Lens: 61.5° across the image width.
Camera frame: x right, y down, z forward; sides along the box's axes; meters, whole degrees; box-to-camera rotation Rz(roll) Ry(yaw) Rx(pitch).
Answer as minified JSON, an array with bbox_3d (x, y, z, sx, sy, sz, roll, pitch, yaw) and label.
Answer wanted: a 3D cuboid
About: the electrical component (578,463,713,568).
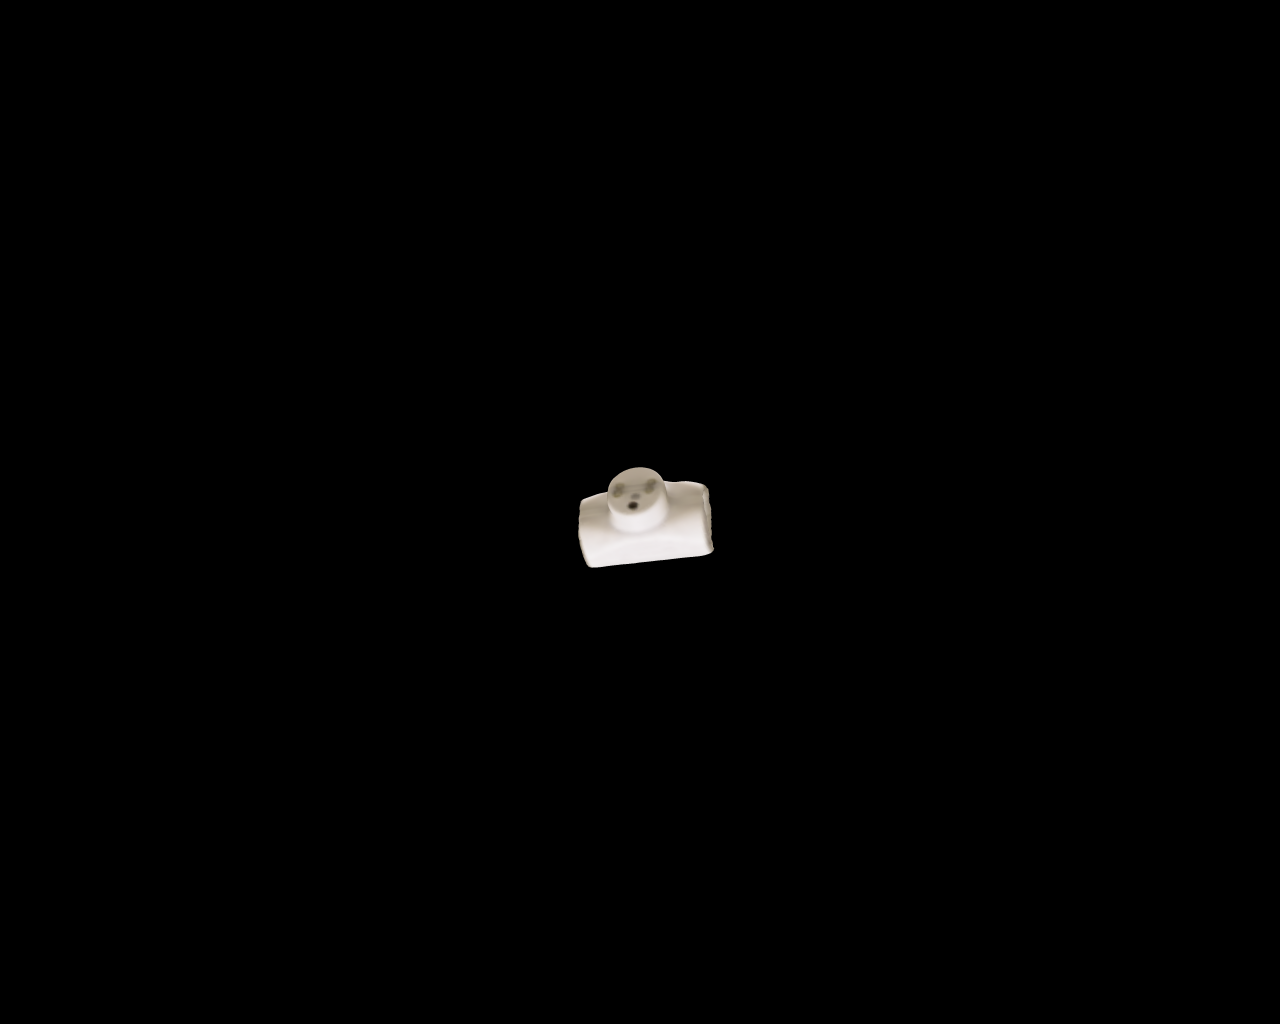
[{"bbox_3d":[0.001,-0.003,0.650,0.077,0.044,0.079,-7,-39,9],"label":"electrical component"}]
